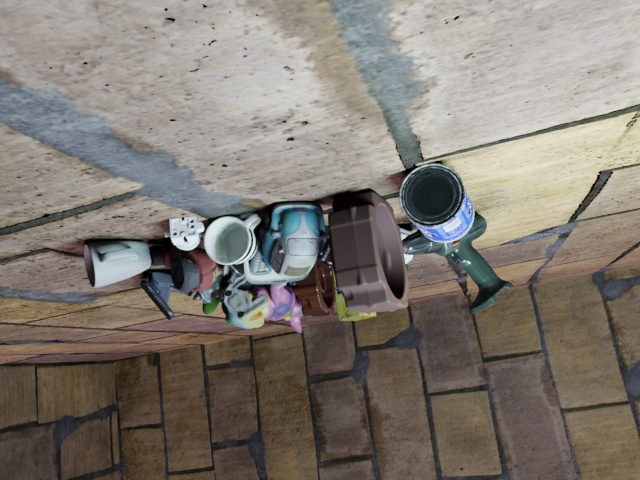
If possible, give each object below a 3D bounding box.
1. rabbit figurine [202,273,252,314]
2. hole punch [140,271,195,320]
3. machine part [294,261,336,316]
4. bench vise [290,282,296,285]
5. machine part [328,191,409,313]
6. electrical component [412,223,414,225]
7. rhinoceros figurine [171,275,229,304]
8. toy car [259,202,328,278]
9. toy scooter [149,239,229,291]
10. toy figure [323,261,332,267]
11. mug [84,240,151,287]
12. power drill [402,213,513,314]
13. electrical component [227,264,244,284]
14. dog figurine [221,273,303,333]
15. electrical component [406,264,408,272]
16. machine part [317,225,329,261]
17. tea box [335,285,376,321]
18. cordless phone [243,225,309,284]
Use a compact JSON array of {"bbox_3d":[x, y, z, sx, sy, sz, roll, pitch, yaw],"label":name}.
[{"bbox_3d":[-0.224,0.129,1.340,0.159,0.121,0.170,-22,-167,-27],"label":"rabbit figurine"},{"bbox_3d":[-0.364,0.118,1.285,0.092,0.116,0.142,-44,-176,-19],"label":"hole punch"},{"bbox_3d":[-0.011,0.093,1.241,0.056,0.179,0.179,-9,167,15],"label":"machine part"},{"bbox_3d":[-0.107,0.136,1.463,0.241,0.129,0.223,-23,158,33],"label":"bench vise"},{"bbox_3d":[0.088,0.027,0.959,0.087,0.201,0.201,-11,166,20],"label":"machine part"},{"bbox_3d":[0.210,-0.048,1.039,0.078,0.045,0.102,-8,156,12],"label":"electrical component"},{"bbox_3d":[-0.248,0.080,1.159,0.073,0.112,0.190,-14,157,12],"label":"rhinoceros figurine"},{"bbox_3d":[-0.051,0.013,0.953,0.109,0.103,0.161,3,137,-22],"label":"toy car"},{"bbox_3d":[-0.231,0.040,1.017,0.135,0.075,0.184,-6,-161,-39],"label":"toy scooter"},{"bbox_3d":[0.079,0.044,1.280,0.082,0.089,0.180,16,174,39],"label":"toy figure"},{"bbox_3d":[-0.364,0.032,0.977,0.107,0.081,0.109,-12,167,-36],"label":"mug"},{"bbox_3d":[0.290,0.048,1.118,0.232,0.207,0.086,-27,165,-35],"label":"power drill"},{"bbox_3d":[-0.187,0.046,1.154,0.021,0.094,0.063,-17,126,35],"label":"electrical component"},{"bbox_3d":[-0.112,0.156,1.228,0.191,0.109,0.219,-45,144,-18],"label":"dog figurine"},{"bbox_3d":[0.185,0.067,1.353,0.075,0.119,0.047,-14,165,11],"label":"electrical component"},{"bbox_3d":[-0.002,-0.003,1.074,0.039,0.084,0.138,34,173,26],"label":"machine part"},{"bbox_3d":[0.086,0.124,1.417,0.068,0.169,0.098,-18,162,28],"label":"tea box"},{"bbox_3d":[-0.075,0.011,1.074,0.146,0.089,0.184,-3,151,-20],"label":"cordless phone"}]
